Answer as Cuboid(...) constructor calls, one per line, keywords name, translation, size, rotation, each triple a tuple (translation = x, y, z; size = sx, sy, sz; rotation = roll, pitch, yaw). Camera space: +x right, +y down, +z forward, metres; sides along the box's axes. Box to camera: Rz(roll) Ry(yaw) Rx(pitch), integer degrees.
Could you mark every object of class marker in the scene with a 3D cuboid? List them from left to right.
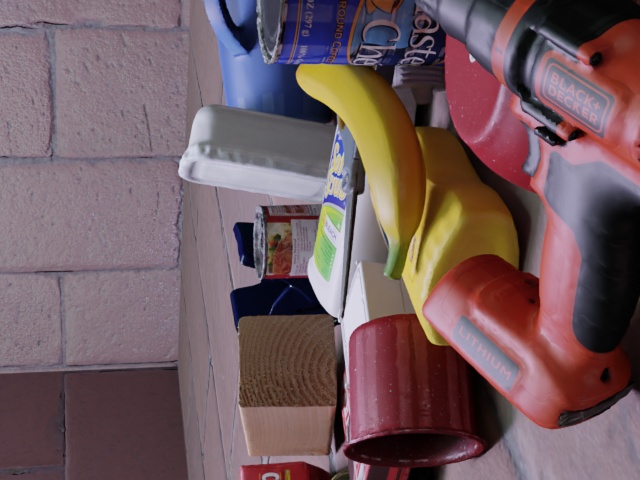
Cuboid(name="marker", translation=(0.067, 0.201, 0.844), size=(0.121, 0.020, 0.020), rotation=(109, 157, -60))

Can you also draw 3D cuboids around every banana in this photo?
Cuboid(name="banana", translation=(0.026, -0.069, 0.672), size=(0.070, 0.037, 0.198), rotation=(-50, 42, 30))

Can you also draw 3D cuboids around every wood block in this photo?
Cuboid(name="wood block", translation=(-0.032, 0.150, 1.066), size=(0.206, 0.091, 0.090), rotation=(92, 176, -67))

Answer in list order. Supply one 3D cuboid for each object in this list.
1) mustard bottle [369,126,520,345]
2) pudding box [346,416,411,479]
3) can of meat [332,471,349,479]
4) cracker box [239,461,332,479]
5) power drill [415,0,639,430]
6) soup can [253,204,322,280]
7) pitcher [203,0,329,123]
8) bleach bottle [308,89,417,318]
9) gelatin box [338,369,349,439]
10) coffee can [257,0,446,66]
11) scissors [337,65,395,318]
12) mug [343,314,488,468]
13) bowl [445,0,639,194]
Cuboid(name="mustard bottle", translation=(0.072, -0.021, 0.703), size=(0.192, 0.058, 0.096), rotation=(-109, 23, -58))
Cuboid(name="pudding box", translation=(0.047, 0.149, 0.826), size=(0.113, 0.039, 0.090), rotation=(-89, 11, -64))
Cuboid(name="can of meat", translation=(0.033, 0.260, 0.929), size=(0.084, 0.057, 0.102), rotation=(106, 160, -64))
Cuboid(name="cracker box", translation=(-0.025, 0.307, 1.050), size=(0.213, 0.072, 0.164), rotation=(63, -157, -73))
Cuboid(name="power drill", translation=(0.094, -0.023, 0.468), size=(0.185, 0.057, 0.188), rotation=(46, 145, 38))
Cuboid(name="soup can", translation=(-0.006, 0.001, 0.977), size=(0.068, 0.102, 0.068), rotation=(179, 90, -79))
Cuboid(name="pitcher", translation=(-0.058, -0.237, 1.124), size=(0.145, 0.149, 0.243), rotation=(177, 89, -78))
Cuboid(name="bleach bottle", translation=(0.040, -0.067, 0.851), size=(0.102, 0.068, 0.251), rotation=(-115, 28, -62))
Cuboid(name="gelatin box", translation=(0.039, 0.153, 0.946), size=(0.073, 0.030, 0.089), rotation=(105, 161, -56))
Cuboid(name="coffee can", translation=(0.037, -0.158, 0.653), size=(0.103, 0.140, 0.103), rotation=(179, 90, -79))
Cuboid(name="scissors", translation=(0.030, -0.056, 0.725), size=(0.096, 0.016, 0.201), rotation=(126, 148, -58))
Cuboid(name="mug", translation=(0.065, 0.103, 0.710), size=(0.117, 0.093, 0.081), rotation=(41, -137, -54))
Cuboid(name="bowl", translation=(0.104, -0.094, 0.547), size=(0.162, 0.055, 0.162), rotation=(179, 90, -78))
